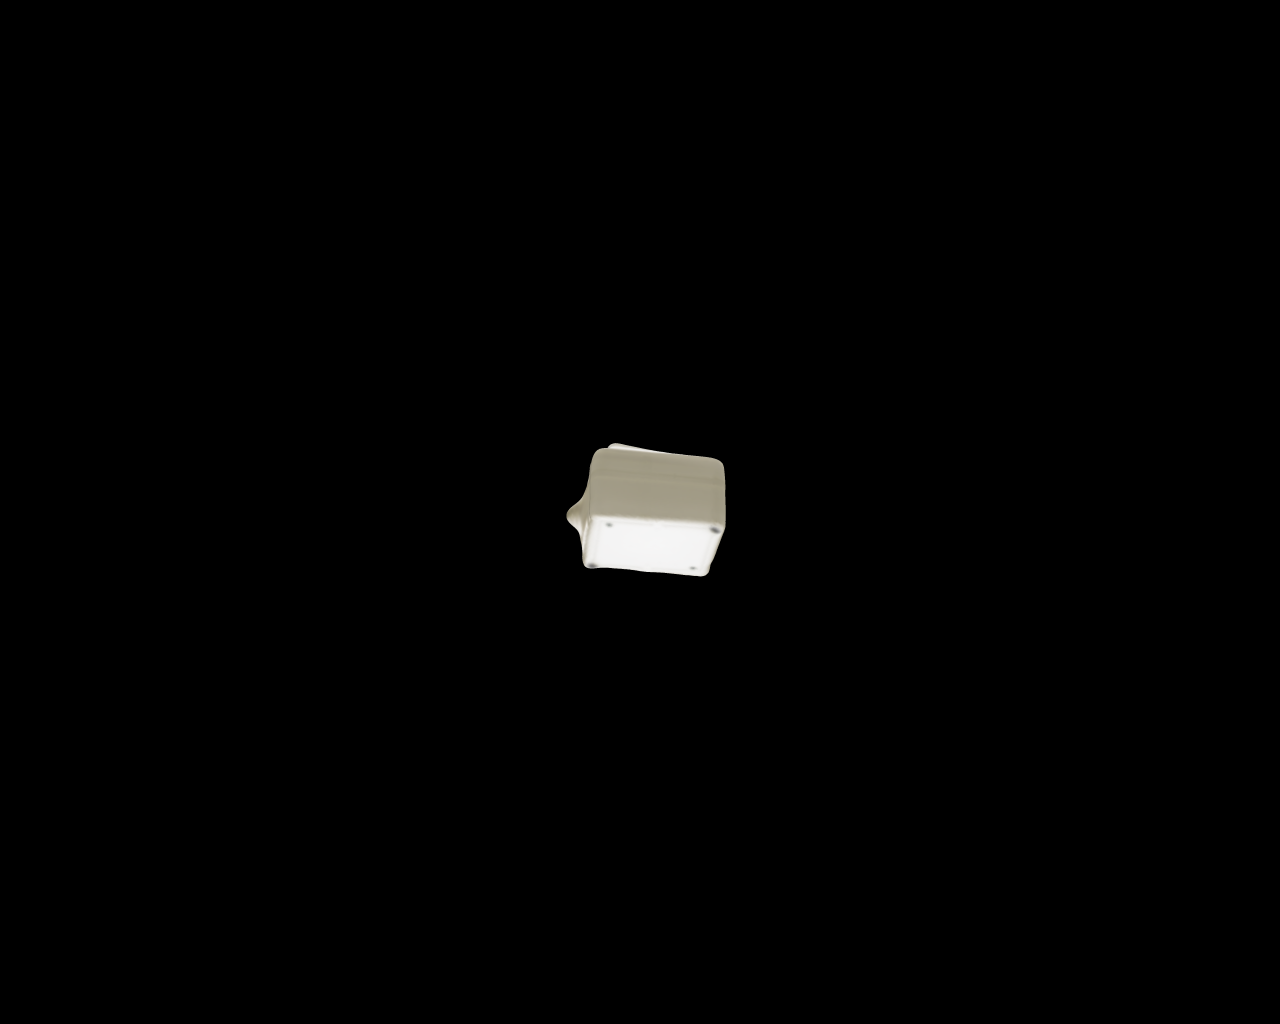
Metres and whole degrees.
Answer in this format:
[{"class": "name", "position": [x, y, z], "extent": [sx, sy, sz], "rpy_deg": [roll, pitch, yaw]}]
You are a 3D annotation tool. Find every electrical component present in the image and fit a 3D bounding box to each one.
[{"class": "electrical component", "position": [0.001, -0.003, 0.650], "extent": [0.096, 0.061, 0.061], "rpy_deg": [5, -36, -7]}]
